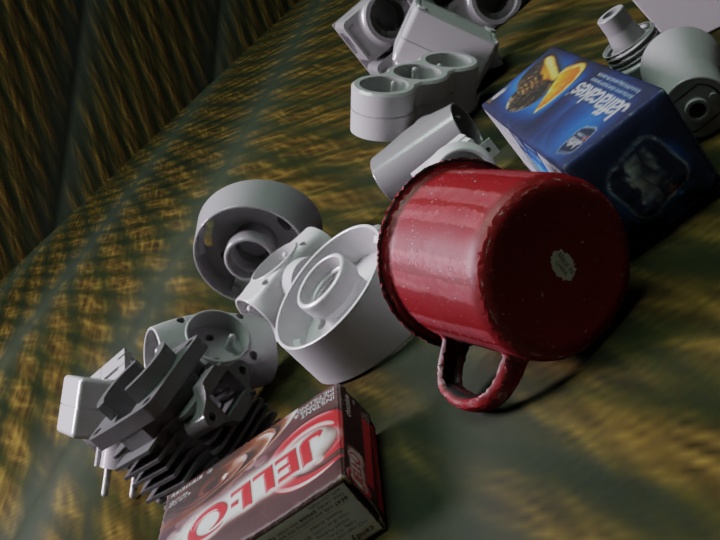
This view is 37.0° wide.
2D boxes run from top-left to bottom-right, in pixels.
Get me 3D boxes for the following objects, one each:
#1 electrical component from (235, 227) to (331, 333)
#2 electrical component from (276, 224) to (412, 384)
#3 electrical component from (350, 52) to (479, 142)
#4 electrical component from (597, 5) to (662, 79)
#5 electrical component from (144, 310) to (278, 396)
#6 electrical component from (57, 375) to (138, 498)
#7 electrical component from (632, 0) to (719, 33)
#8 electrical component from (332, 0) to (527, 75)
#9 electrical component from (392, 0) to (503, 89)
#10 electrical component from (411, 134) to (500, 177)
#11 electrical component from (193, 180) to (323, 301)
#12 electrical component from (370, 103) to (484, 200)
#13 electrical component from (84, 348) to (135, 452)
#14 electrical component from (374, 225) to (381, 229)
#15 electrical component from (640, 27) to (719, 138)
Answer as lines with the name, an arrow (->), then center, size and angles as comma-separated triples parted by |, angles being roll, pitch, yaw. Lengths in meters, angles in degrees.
electrical component -> -0.040, 0.009, 0.759 | 0.077, 0.044, 0.079 | -47, 18, -21
electrical component -> -0.001, 0.023, 0.649 | 0.099, 0.064, 0.099 | -38, 29, 25
electrical component -> 0.046, -0.129, 0.893 | 0.052, 0.073, 0.138 | 23, 35, 34
electrical component -> 0.164, -0.126, 0.631 | 0.048, 0.062, 0.048 | -36, 17, 13
electrical component -> -0.091, 0.069, 0.685 | 0.079, 0.077, 0.044 | 67, 147, 35
electrical component -> -0.154, 0.112, 0.708 | 0.047, 0.083, 0.075 | -5, 77, 62
electrical component -> 0.209, -0.198, 0.660 | 0.100, 0.100, 0.048 | -23, 37, 46
electrical component -> 0.080, -0.272, 1.115 | 0.186, 0.105, 0.060 | -41, 17, -2
electrical component -> 0.080, -0.195, 0.964 | 0.061, 0.096, 0.061 | -83, 17, -67
electrical component -> 0.065, -0.062, 0.713 | 0.066, 0.048, 0.055 | -39, 9, 3
electrical component -> -0.081, -0.023, 0.847 | 0.099, 0.099, 0.064 | -33, 24, 23
electrical component -> 0.054, -0.095, 0.823 | 0.077, 0.043, 0.079 | -32, 18, 26
electrical component -> -0.182, 0.105, 0.809 | 0.056, 0.050, 0.089 | -41, 17, -2
electrical component -> 0.000, 0.000, 0.713 | 0.061, 0.035, 0.035 | -42, 16, 3
electrical component -> 0.176, -0.098, 0.574 | 0.044, 0.044, 0.065 | -32, 23, 24
